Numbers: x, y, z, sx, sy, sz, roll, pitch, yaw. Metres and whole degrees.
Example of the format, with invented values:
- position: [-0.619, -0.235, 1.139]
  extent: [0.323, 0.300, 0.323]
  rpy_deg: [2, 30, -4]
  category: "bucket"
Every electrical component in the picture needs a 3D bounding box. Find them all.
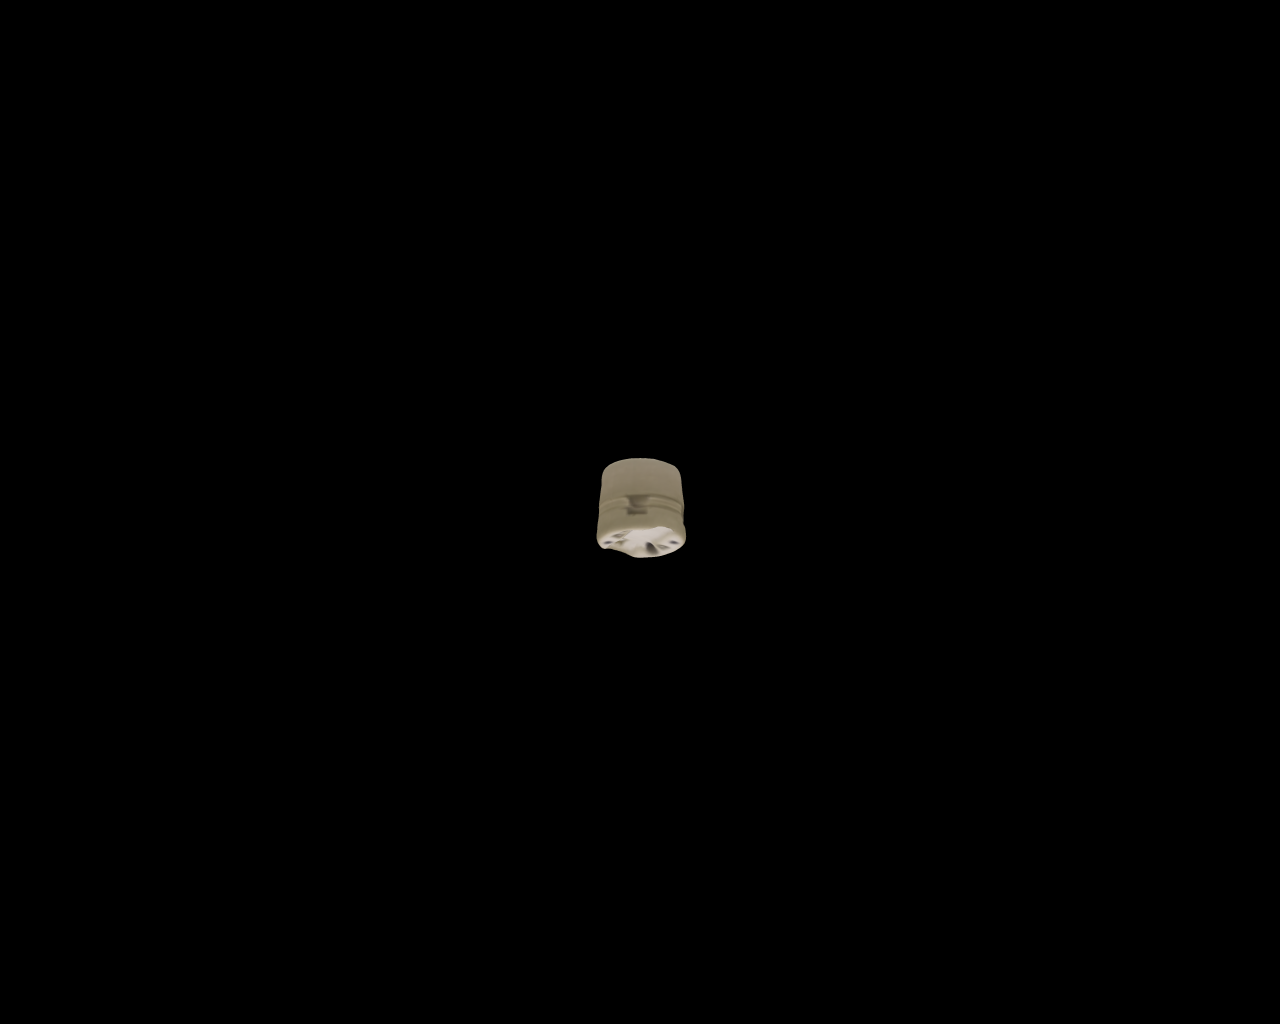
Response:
- position: [0.001, -0.003, 0.650]
  extent: [0.055, 0.047, 0.055]
  rpy_deg: [0, -22, 0]
  category: "electrical component"
